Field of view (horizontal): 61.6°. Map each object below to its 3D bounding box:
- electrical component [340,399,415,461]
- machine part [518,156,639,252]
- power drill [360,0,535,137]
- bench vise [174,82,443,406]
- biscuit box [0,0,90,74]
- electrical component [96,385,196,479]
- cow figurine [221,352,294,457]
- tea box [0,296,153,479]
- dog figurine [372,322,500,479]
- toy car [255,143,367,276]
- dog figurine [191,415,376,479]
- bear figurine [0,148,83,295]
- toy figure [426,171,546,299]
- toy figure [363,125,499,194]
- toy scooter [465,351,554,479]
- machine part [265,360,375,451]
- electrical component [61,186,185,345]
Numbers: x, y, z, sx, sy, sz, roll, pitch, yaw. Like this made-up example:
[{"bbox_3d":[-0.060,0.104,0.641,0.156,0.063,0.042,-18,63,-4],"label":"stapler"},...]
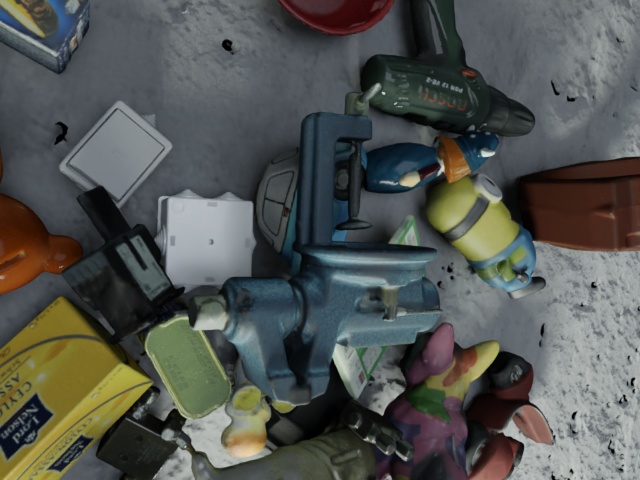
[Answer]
[{"bbox_3d":[0.051,0.187,0.544,0.063,0.094,0.021,35,86,-41],"label":"electrical component"},{"bbox_3d":[0.364,-0.048,0.651,0.201,0.202,0.087,-13,100,-23],"label":"machine part"},{"bbox_3d":[0.159,-0.228,0.628,0.232,0.086,0.207,-1,101,-20],"label":"power drill"},{"bbox_3d":[0.003,-0.001,0.435,0.224,0.129,0.240,2,92,-18],"label":"bench vise"},{"bbox_3d":[-0.296,-0.221,0.436,0.202,0.063,0.059,29,80,-22],"label":"biscuit box"},{"bbox_3d":[-0.166,0.200,0.512,0.078,0.045,0.102,42,93,-19],"label":"electrical component"},{"bbox_3d":[-0.062,0.130,0.546,0.068,0.098,0.167,21,103,-28],"label":"cow figurine"},{"bbox_3d":[-0.242,0.144,0.451,0.098,0.068,0.169,35,71,25],"label":"tea box"},{"bbox_3d":[0.129,0.204,0.581,0.108,0.192,0.219,21,99,-20],"label":"dog figurine"},{"bbox_3d":[-0.014,-0.039,0.553,0.103,0.109,0.161,18,101,1],"label":"toy car"},{"bbox_3d":[-0.007,0.249,0.484,0.190,0.172,0.121,-4,128,-27],"label":"dog figurine"},{"bbox_3d":[-0.292,-0.045,0.434,0.120,0.132,0.195,-35,123,-17],"label":"bear figurine"},{"bbox_3d":[0.201,-0.002,0.650,0.089,0.082,0.180,-43,110,-18],"label":"toy figure"},{"bbox_3d":[0.123,-0.090,0.605,0.155,0.057,0.064,-11,70,-1],"label":"toy figure"},{"bbox_3d":[0.235,0.246,0.681,0.135,0.075,0.184,45,71,-20],"label":"toy scooter"},{"bbox_3d":[-0.003,0.184,0.594,0.139,0.039,0.084,-47,104,-13],"label":"machine part"},{"bbox_3d":[-0.174,0.018,0.455,0.048,0.075,0.119,-29,103,19],"label":"electrical component"}]
